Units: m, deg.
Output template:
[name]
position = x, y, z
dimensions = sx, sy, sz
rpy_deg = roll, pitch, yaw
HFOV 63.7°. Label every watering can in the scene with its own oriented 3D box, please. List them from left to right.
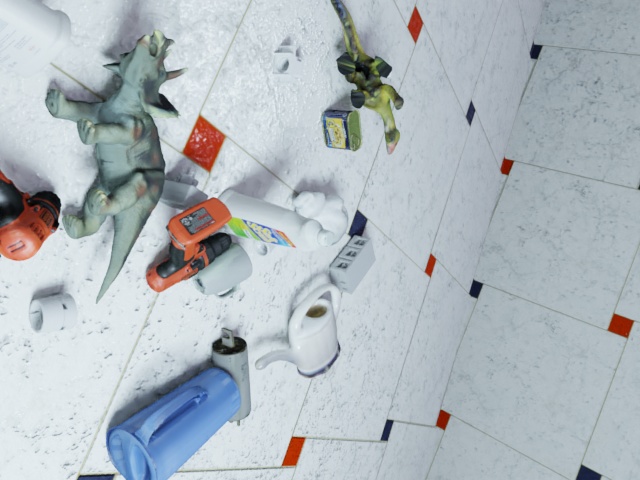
[watering can]
position = -0.040, 0.260, 1.303
dimensions = 0.354, 0.104, 0.219
rpy_deg = -44, 135, -42

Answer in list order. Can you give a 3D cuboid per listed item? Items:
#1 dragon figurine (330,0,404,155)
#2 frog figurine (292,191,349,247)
[dragon figurine]
position = 0.123, -0.419, 1.334
dimensions = 0.244, 0.122, 0.409
rpy_deg = -37, 107, -80
[frog figurine]
position = 0.004, -0.064, 1.263
dimensions = 0.139, 0.124, 0.156
rpy_deg = -40, 147, -17
